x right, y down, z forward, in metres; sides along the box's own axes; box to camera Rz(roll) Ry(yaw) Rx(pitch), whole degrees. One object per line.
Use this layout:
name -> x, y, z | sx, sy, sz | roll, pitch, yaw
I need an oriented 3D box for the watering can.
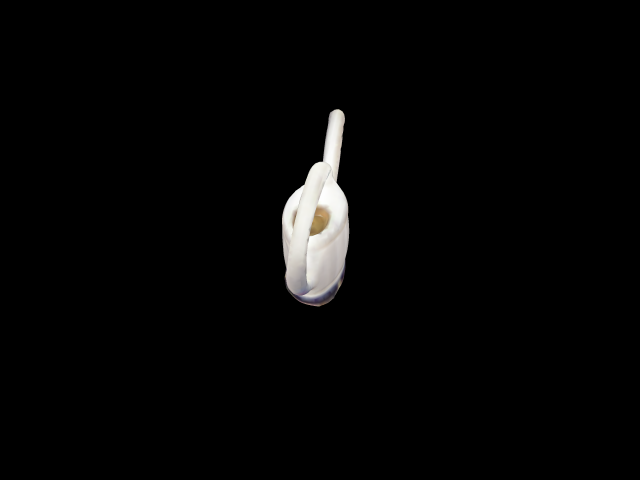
watering can -> 0.003, -0.043, 0.850 | 0.104, 0.356, 0.219 | 9, -42, 8
